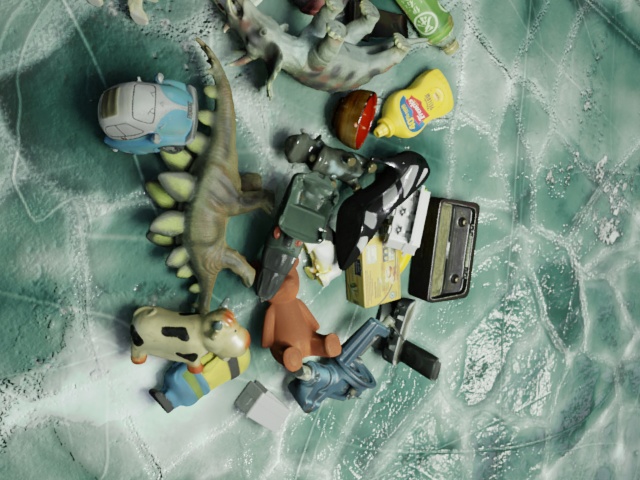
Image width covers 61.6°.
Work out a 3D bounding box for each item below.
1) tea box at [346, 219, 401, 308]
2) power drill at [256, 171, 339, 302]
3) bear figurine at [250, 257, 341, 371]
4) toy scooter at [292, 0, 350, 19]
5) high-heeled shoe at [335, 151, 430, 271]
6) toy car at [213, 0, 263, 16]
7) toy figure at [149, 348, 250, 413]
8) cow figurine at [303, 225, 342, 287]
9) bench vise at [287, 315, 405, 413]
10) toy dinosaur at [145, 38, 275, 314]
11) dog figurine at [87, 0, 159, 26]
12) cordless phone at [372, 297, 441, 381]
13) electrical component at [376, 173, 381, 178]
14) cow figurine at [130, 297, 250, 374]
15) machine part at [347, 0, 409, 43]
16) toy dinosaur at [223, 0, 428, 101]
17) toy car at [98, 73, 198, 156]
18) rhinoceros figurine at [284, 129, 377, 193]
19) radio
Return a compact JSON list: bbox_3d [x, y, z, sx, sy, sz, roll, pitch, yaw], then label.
[{"bbox_3d":[0.109,0.045,1.108,0.098,0.068,0.169,-9,105,-29],"label":"tea box"},{"bbox_3d":[-0.041,-0.013,0.874,0.086,0.207,0.232,21,75,-4],"label":"power drill"},{"bbox_3d":[-0.052,0.122,0.976,0.120,0.132,0.195,-10,92,-29],"label":"bear figurine"},{"bbox_3d":[0.032,-0.464,0.954,0.135,0.075,0.184,25,83,-31],"label":"toy scooter"},{"bbox_3d":[0.120,-0.053,1.017,0.145,0.086,0.248,10,104,-35],"label":"high-heeled shoe"},{"bbox_3d":[-0.097,-0.449,0.889,0.202,0.056,0.073,-49,120,-13],"label":"toy car"},{"bbox_3d":[-0.208,0.234,0.952,0.180,0.082,0.089,-38,130,-24],"label":"toy figure"},{"bbox_3d":[-0.002,-0.004,1.031,0.098,0.068,0.167,-33,115,-21],"label":"cow figurine"},{"bbox_3d":[0.052,0.236,1.072,0.240,0.129,0.223,-48,129,7],"label":"bench vise"},{"bbox_3d":[-0.180,-0.075,0.888,0.198,0.105,0.470,7,97,-32],"label":"toy dinosaur"},{"bbox_3d":[-0.280,-0.438,0.770,0.172,0.121,0.190,22,74,-36],"label":"dog figurine"},{"bbox_3d":[0.196,0.204,1.126,0.088,0.184,0.146,15,92,-28],"label":"cordless phone"},{"bbox_3d":[0.155,-0.121,1.114,0.075,0.048,0.119,-6,103,-30],"label":"electrical component"},{"bbox_3d":[-0.208,0.148,0.865,0.195,0.085,0.127,9,126,3],"label":"cow figurine"},{"bbox_3d":[0.110,-0.417,1.032,0.139,0.039,0.084,-3,96,-29],"label":"machine part"},{"bbox_3d":[0.024,-0.320,0.949,0.404,0.192,0.131,-2,66,-45],"label":"toy dinosaur"},{"bbox_3d":[-0.262,-0.184,0.776,0.103,0.162,0.109,24,66,-65],"label":"toy car"},{"bbox_3d":[0.019,-0.149,0.993,0.190,0.112,0.073,10,125,-45],"label":"rhinoceros figurine"},{"bbox_3d":[0.279,0.020,1.202,0.131,0.073,0.229,1,100,-31],"label":"radio"}]
